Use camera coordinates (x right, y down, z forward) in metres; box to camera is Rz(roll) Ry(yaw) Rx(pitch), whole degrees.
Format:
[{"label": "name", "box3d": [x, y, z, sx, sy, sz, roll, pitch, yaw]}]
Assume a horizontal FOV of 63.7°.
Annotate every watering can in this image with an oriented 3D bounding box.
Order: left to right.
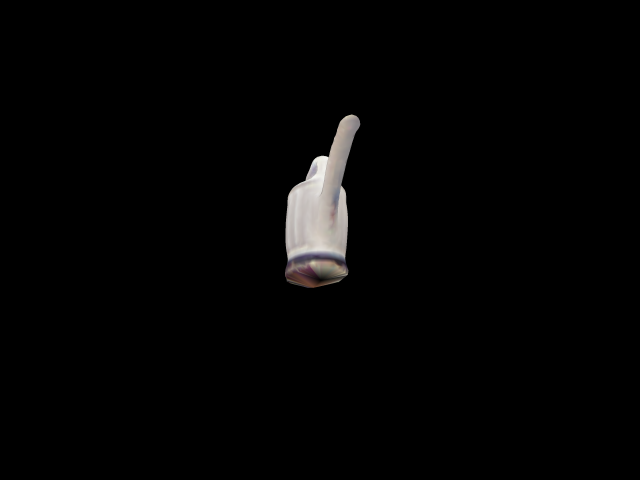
[{"label": "watering can", "box3d": [0.003, -0.043, 0.850, 0.104, 0.228, 0.342, 4, -18, -12]}]
